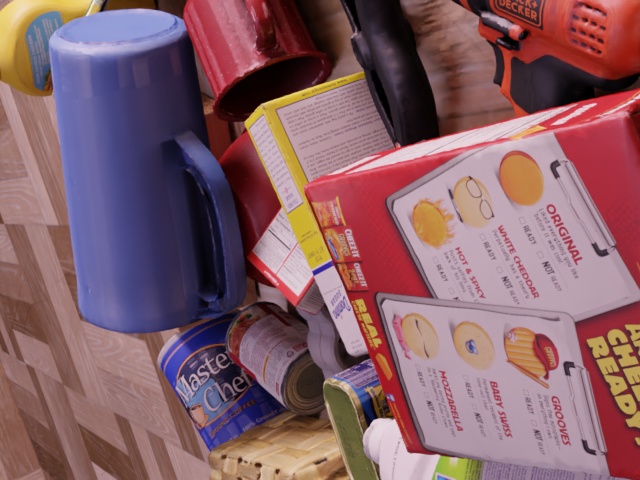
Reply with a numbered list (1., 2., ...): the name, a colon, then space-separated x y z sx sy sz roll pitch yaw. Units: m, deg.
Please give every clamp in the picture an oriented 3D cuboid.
1. clamp: 0.036 -0.131 0.670 0.120 0.039 0.171 -107 0 -68

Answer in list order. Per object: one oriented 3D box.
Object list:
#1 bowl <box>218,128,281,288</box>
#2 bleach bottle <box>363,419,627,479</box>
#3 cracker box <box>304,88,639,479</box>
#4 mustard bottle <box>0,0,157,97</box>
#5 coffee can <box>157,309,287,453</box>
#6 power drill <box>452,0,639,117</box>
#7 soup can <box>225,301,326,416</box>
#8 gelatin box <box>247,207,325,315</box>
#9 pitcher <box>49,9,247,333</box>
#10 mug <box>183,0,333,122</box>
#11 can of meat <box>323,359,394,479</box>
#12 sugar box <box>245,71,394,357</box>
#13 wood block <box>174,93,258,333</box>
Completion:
1. bowl: -0.051 -0.020 0.913 0.162 0.055 0.162 44 146 41
2. bleach bottle: 0.117 0.131 0.614 0.251 0.068 0.102 5 76 53
3. cracker box: 0.104 0.024 0.512 0.214 0.072 0.164 -9 105 53
4. mustard bottle: -0.248 -0.186 1.003 0.058 0.191 0.096 43 145 41
5. coffee can: -0.084 0.153 1.057 0.140 0.102 0.103 55 152 25
6. power drill: 0.100 -0.077 0.574 0.185 0.057 0.188 40 143 44
7. soup can: -0.031 0.105 0.959 0.102 0.068 0.068 32 137 50
8. gelatin box: -0.005 0.001 0.815 0.089 0.030 0.073 -55 48 7
9. pitcher: -0.138 -0.053 0.858 0.145 0.149 0.243 -95 2 -62
10. mug: -0.048 -0.147 0.762 0.117 0.093 0.081 93 155 -75
11. can of meat: 0.057 0.133 0.791 0.058 0.083 0.102 0 110 63
12. sugar box: 0.028 -0.019 0.717 0.176 0.093 0.048 67 155 2
13. wood block: -0.132 -0.031 1.020 0.090 0.090 0.206 34 139 51
